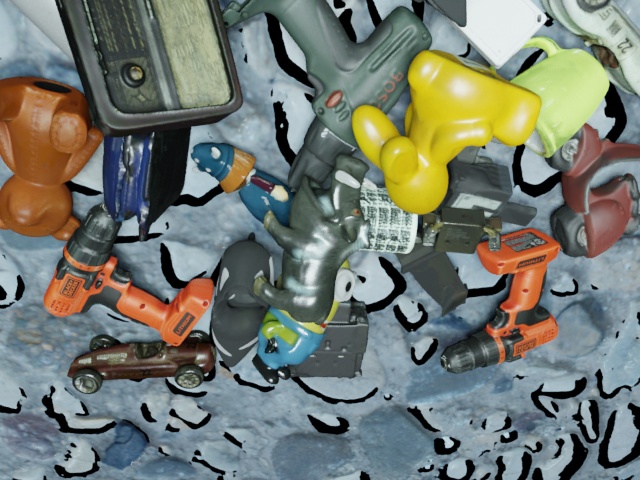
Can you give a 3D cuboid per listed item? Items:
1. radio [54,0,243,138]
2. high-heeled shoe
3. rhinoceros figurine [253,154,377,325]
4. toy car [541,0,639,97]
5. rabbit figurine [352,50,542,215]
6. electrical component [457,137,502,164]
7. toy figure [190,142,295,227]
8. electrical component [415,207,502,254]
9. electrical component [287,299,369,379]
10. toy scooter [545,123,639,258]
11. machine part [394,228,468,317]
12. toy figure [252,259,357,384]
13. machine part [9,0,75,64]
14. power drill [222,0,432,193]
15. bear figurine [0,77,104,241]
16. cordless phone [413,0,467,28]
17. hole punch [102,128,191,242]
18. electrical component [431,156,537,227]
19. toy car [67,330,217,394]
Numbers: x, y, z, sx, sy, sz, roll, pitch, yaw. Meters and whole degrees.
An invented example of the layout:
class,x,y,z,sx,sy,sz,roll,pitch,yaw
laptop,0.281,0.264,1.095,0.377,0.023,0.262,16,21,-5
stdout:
class,x,y,z,sx,sy,sz,roll,pitch,yaw
radio,-0.165,-0.212,0.483,0.131,0.073,0.229,-18,99,-23
high-heeled shoe,-0.102,0.103,0.687,0.086,0.145,0.248,7,117,-6
rhinoceros figurine,-0.001,-0.002,0.586,0.112,0.073,0.190,20,96,26
toy car,0.302,-0.218,0.565,0.201,0.074,0.056,34,112,-20
rabbit figurine,0.118,-0.098,0.557,0.162,0.122,0.173,-5,132,-35
electrical component,0.172,-0.119,0.646,0.094,0.021,0.063,14,118,-11
toy figure,-0.086,-0.066,0.641,0.064,0.058,0.154,-39,114,23
electrical component,0.165,-0.007,0.645,0.102,0.045,0.078,8,143,-2
electrical component,0.009,0.132,0.760,0.115,0.058,0.134,-1,120,-5
toy scooter,0.353,-0.067,0.657,0.135,0.075,0.183,-16,115,5
machine part,0.157,0.040,0.727,0.084,0.039,0.138,-31,115,8
toy figure,-0.025,0.088,0.672,0.089,0.082,0.180,34,95,-5
machine part,-0.256,-0.239,0.523,0.079,0.079,0.243,-37,116,17
power drill,-0.012,-0.181,0.568,0.232,0.086,0.207,-42,110,17
bear figurine,-0.316,-0.073,0.588,0.120,0.132,0.195,17,111,-16
cordless phone,0.133,-0.297,0.469,0.088,0.147,0.184,24,118,-25
hole punch,-0.206,-0.087,0.596,0.092,0.116,0.142,17,117,-3
electrical component,0.202,-0.054,0.655,0.119,0.048,0.074,9,144,-7
toy car,-0.247,0.164,0.747,0.202,0.089,0.053,-1,122,-1
